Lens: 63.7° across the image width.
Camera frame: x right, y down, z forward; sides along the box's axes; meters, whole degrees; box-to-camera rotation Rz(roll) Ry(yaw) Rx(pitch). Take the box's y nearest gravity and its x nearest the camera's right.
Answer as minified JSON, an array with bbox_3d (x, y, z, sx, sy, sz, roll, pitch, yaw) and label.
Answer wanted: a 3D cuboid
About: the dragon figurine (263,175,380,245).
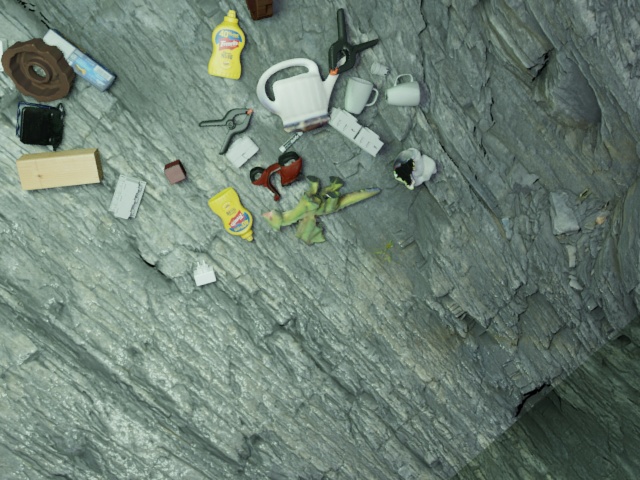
[{"bbox_3d":[0.005,-0.089,1.776,0.410,0.125,0.237,2,127,-27],"label":"dragon figurine"}]

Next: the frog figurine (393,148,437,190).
[{"bbox_3d":[0.335,-0.259,1.808,0.162,0.122,0.136,-31,111,-43],"label":"frog figurine"}]

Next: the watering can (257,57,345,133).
[{"bbox_3d":[-0.022,-0.464,1.618,0.349,0.104,0.222,-18,103,-16],"label":"watering can"}]
